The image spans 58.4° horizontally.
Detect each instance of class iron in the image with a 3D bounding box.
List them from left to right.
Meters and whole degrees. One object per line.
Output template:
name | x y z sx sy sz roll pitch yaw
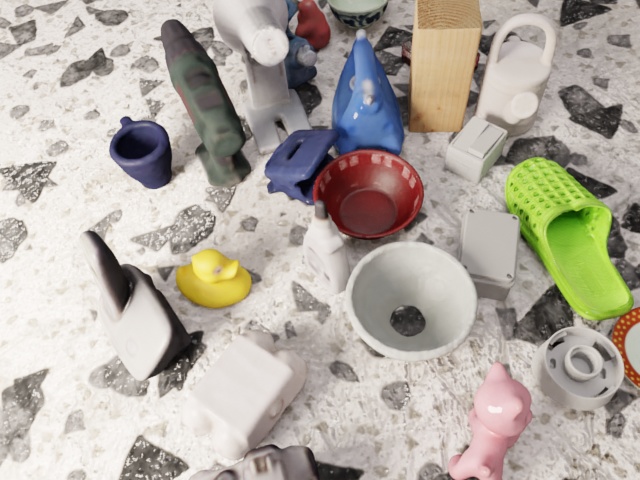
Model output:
iron | 0.072 -0.257 0.928 0.118 0.141 0.258 -5 57 2

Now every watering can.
watering can | 0.305 -0.254 0.878 0.101 0.194 0.172 -16 58 -6

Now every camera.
camera | -0.061 0.301 0.609 0.143 0.101 0.136 -16 58 -6

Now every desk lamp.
desk lamp | -0.086 -0.286 0.916 0.118 0.214 0.203 -19 58 -7

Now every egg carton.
egg carton | -0.090 0.187 0.702 0.107 0.069 0.150 29 64 20

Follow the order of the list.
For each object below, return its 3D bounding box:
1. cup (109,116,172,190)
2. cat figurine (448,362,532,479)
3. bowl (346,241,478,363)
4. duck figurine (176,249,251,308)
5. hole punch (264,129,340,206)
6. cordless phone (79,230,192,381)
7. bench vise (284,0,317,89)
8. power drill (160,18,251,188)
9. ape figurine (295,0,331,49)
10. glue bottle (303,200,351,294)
cup | -0.278 -0.134 0.904 0.092 0.095 0.117 -30 60 -14
cat figurine | 0.196 0.209 0.638 0.067 0.118 0.128 20 61 16
bowl | 0.116 0.089 0.745 0.167 0.075 0.167 -2 58 3
duck figurine | -0.152 0.044 0.788 0.104 0.086 0.077 3 58 6
hole punch | -0.029 -0.122 0.881 0.101 0.091 0.109 23 62 18
cordless phone | -0.243 0.080 0.713 0.094 0.185 0.147 -37 62 -18
bench vise | -0.071 -0.383 0.973 0.207 0.220 0.122 29 64 21
power drill | -0.169 -0.188 0.863 0.076 0.209 0.229 -25 59 -11
ape figurine | -0.018 -0.405 1.059 0.076 0.092 0.078 39 68 25
glue bottle | 0.007 0.003 0.750 0.037 0.173 0.078 -34 61 -16
